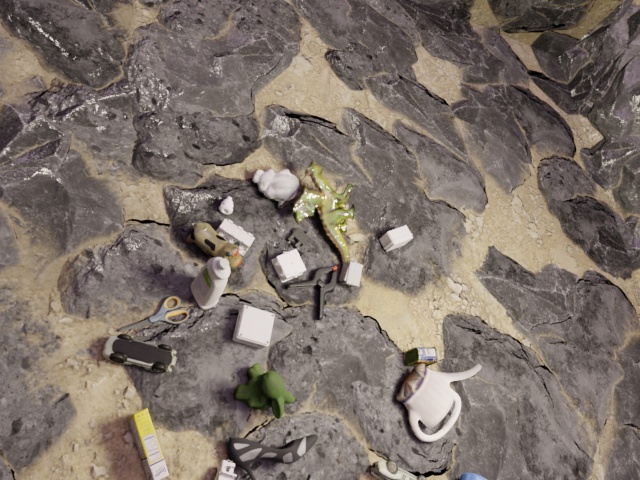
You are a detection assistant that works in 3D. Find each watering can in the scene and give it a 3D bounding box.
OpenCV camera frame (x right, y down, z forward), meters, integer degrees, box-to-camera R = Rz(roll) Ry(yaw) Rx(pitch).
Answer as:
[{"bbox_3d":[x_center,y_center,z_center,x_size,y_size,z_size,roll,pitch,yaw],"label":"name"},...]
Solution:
[{"bbox_3d":[0.406,0.517,1.786,0.224,0.102,0.353,42,66,-3],"label":"watering can"}]

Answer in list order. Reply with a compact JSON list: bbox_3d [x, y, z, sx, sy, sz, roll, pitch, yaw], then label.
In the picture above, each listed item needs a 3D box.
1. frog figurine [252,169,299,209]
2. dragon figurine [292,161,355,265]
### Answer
[{"bbox_3d":[-0.160,-0.210,1.884,0.158,0.122,0.139,44,71,-15],"label":"frog figurine"},{"bbox_3d":[0.006,-0.096,1.902,0.243,0.121,0.415,4,76,-25],"label":"dragon figurine"}]
